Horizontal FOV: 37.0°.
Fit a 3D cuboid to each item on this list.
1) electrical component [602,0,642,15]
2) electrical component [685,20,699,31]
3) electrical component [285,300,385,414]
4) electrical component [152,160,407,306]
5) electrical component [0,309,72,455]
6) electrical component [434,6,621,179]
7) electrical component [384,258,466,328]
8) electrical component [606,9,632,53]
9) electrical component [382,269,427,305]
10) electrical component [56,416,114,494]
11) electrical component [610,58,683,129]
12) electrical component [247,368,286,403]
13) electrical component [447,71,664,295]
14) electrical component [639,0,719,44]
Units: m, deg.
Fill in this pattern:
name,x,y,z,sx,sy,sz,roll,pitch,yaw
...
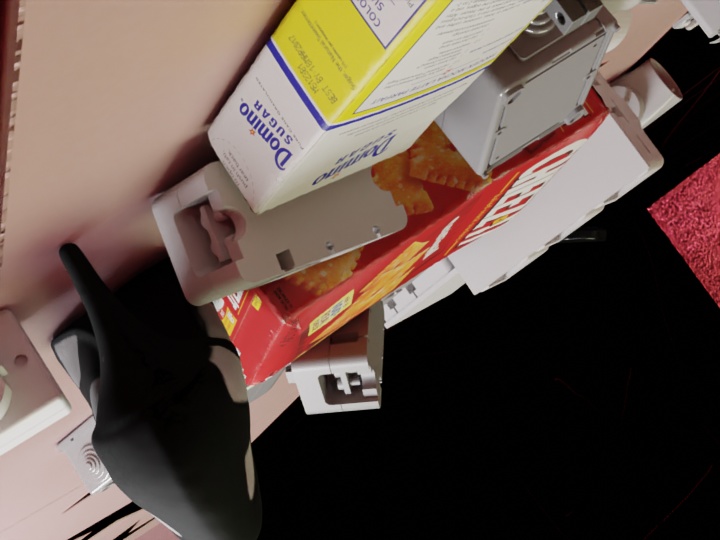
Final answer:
name,x,y,z,sx,sy,sz,roll,pitch,yaw
electrical component,0.107,-0.132,0.470,0.043,0.043,0.062,-30,173,-26
electrical component,0.249,-0.184,0.711,0.077,0.047,0.065,-34,172,-3
electrical component,-0.017,0.043,0.691,0.056,0.089,0.050,-6,132,9
electrical component,-0.036,-0.023,0.459,0.089,0.050,0.056,-21,180,-38
electrical component,-0.163,0.051,0.445,0.066,0.047,0.076,-32,171,-16
electrical component,0.065,-0.096,0.469,0.062,0.061,0.096,-33,164,-12
electrical component,0.091,-0.036,0.891,0.186,0.060,0.105,-41,170,39
electrical component,0.117,-0.128,0.539,0.040,0.040,0.078,-39,171,32
electrical component,0.000,0.000,0.767,0.059,0.053,0.095,-26,168,-46
electrical component,-0.170,0.124,0.834,0.100,0.048,0.100,-38,171,23
electrical component,0.216,-0.133,0.882,0.077,0.044,0.079,-39,171,28
electrical component,-0.086,0.056,0.722,0.061,0.061,0.096,-31,171,-22
electrical component,0.121,-0.064,0.748,0.150,0.089,0.062,-39,171,27
electrical component,0.185,-0.157,0.559,0.081,0.063,0.042,-40,171,32
